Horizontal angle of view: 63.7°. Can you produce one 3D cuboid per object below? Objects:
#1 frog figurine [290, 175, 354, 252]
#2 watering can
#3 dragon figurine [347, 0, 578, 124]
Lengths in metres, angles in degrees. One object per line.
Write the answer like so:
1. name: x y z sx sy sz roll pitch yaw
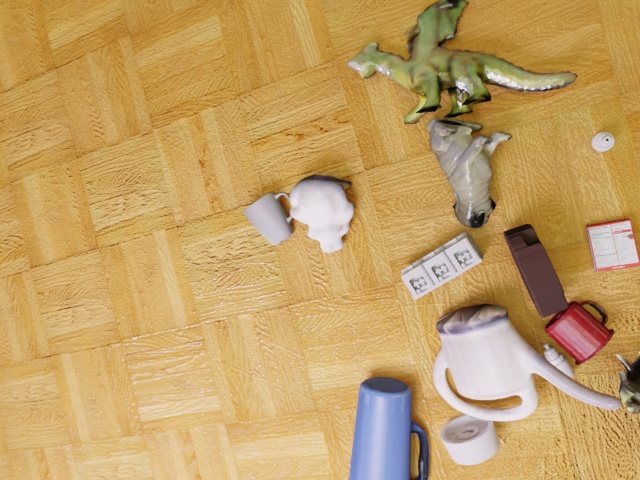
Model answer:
1. frog figurine: 0.003 -0.055 1.092 0.137 0.122 0.160 2 83 0
2. watering can: 0.348 0.225 0.960 0.344 0.105 0.225 -21 85 44
3. dragon figurine: 0.255 -0.361 1.000 0.409 0.122 0.244 -9 82 18
